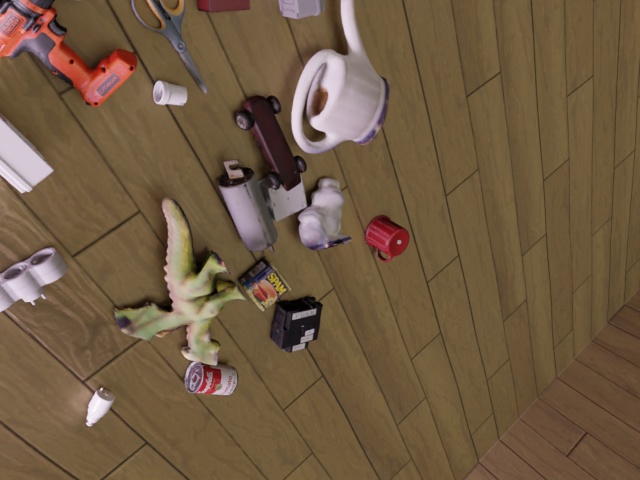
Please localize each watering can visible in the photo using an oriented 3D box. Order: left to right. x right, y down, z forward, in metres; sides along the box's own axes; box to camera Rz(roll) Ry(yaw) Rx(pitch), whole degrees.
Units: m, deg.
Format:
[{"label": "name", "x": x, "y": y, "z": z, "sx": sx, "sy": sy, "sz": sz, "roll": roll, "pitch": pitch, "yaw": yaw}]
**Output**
[{"label": "watering can", "x": 0.062, "y": -0.336, "z": 1.070, "sx": 0.223, "sy": 0.345, "sz": 0.105, "roll": 11, "pitch": 15, "yaw": -43}]

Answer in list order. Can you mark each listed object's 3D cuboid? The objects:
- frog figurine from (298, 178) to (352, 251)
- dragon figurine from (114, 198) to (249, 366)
[{"label": "frog figurine", "x": 0.004, "y": -0.060, "z": 1.184, "sx": 0.121, "sy": 0.160, "sz": 0.138, "roll": -19, "pitch": -6, "yaw": 42}, {"label": "dragon figurine", "x": -0.290, "y": 0.116, "z": 1.030, "sx": 0.244, "sy": 0.402, "sz": 0.124, "roll": -35, "pitch": 39, "yaw": -9}]
